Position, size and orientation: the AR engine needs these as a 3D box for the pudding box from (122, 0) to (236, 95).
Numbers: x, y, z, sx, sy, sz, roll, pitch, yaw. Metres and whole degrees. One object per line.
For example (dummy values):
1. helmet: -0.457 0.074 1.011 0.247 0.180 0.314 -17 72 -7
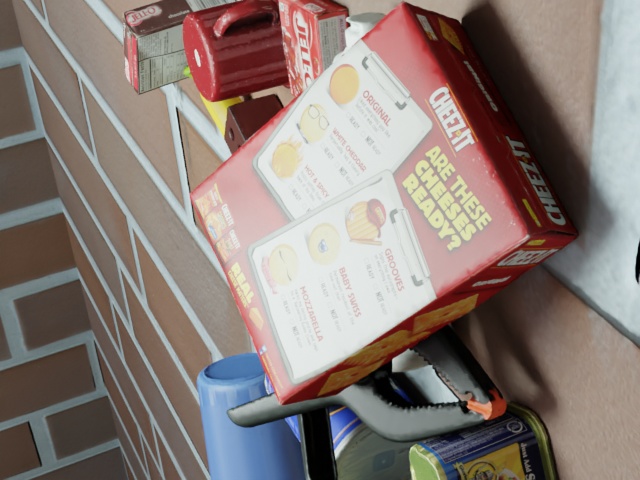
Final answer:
1. pudding box: -0.141 -0.202 1.069 0.039 0.113 0.090 60 158 23

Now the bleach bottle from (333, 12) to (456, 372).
1. bleach bottle: 0.048 -0.036 0.774 0.103 0.068 0.251 39 140 57

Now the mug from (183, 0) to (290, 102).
1. mug: -0.069 -0.175 0.942 0.117 0.081 0.093 126 124 -67

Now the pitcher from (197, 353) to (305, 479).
1. pitcher: -0.075 0.264 1.311 0.149 0.144 0.243 10 113 55

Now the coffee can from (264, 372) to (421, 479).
1. coffee can: 0.024 0.151 0.942 0.140 0.102 0.103 -130 29 -49

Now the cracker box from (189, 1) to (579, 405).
1. cracker box: 0.031 -0.016 0.674 0.214 0.071 0.164 -38 68 33

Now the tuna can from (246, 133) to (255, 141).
1. tuna can: -0.032 -0.058 0.937 0.034 0.086 0.086 48 150 48

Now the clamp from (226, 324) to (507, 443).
1. clamp: 0.031 0.073 0.747 0.210 0.036 0.164 10 95 31

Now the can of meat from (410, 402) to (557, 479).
1. can of meat: 0.115 0.176 0.739 0.058 0.083 0.102 -166 59 -68

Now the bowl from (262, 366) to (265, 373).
1. bowl: -0.016 0.121 1.101 0.162 0.055 0.162 162 90 -71

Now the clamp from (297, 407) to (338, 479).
1. clamp: -0.008 0.122 0.862 0.172 0.039 0.120 -148 73 -71

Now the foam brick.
1. foam brick: -0.054 -0.091 1.021 0.053 0.051 0.078 103 144 -57

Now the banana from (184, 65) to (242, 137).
1. banana: -0.080 -0.087 1.083 0.037 0.069 0.198 -33 79 39

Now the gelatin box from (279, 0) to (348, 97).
1. gelatin box: -0.003 -0.150 0.858 0.073 0.030 0.089 44 147 54
